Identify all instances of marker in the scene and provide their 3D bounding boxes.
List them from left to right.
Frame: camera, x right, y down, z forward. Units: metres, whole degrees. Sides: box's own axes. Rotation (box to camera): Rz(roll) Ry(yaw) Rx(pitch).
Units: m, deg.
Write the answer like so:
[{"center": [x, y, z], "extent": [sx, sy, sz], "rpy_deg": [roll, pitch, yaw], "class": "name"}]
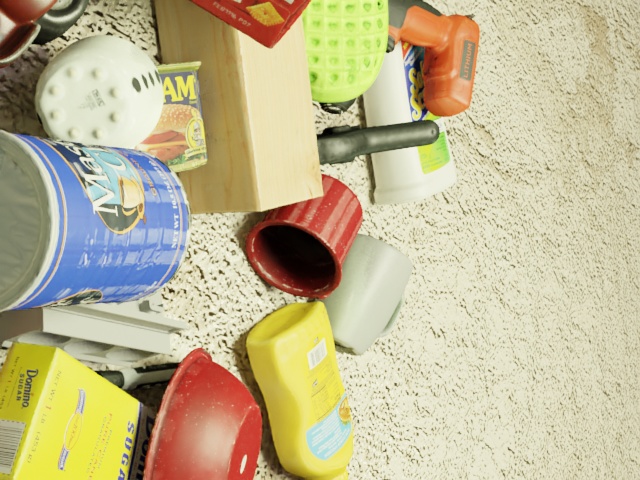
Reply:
[{"center": [-0.137, 0.109, 0.851], "extent": [0.120, 0.020, 0.020], "rpy_deg": [2, 87, -54], "class": "marker"}]

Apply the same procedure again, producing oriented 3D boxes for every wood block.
[{"center": [-0.069, -0.131, 0.898], "extent": [0.090, 0.090, 0.206], "rpy_deg": [-17, 103, -53], "class": "wood block"}]

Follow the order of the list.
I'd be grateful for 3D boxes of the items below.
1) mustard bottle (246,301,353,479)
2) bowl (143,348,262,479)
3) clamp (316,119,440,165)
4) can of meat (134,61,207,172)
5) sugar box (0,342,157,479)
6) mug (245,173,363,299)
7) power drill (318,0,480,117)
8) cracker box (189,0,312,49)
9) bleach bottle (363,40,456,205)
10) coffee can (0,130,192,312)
[{"center": [-0.010, 0.160, 0.991], "extent": [0.096, 0.058, 0.191], "rpy_deg": [-38, 118, -55], "class": "mustard bottle"}, {"center": [-0.085, 0.169, 0.837], "extent": [0.162, 0.055, 0.162], "rpy_deg": [10, 90, -78], "class": "bowl"}, {"center": [0.017, -0.092, 1.027], "extent": [0.171, 0.120, 0.039], "rpy_deg": [-10, 93, -32], "class": "clamp"}, {"center": [-0.136, -0.093, 0.833], "extent": [0.101, 0.058, 0.084], "rpy_deg": [-18, 106, -52], "class": "can of meat"}, {"center": [-0.167, 0.147, 0.757], "extent": [0.176, 0.048, 0.093], "rpy_deg": [49, 50, -55], "class": "sugar box"}, {"center": [-0.006, 0.001, 0.981], "extent": [0.081, 0.093, 0.117], "rpy_deg": [-61, 140, -42], "class": "mug"}, {"center": [0.075, -0.186, 1.044], "extent": [0.187, 0.057, 0.184], "rpy_deg": [21, 73, -41], "class": "power drill"}, {"center": [-0.068, -0.264, 0.805], "extent": [0.164, 0.072, 0.213], "rpy_deg": [29, 47, -15], "class": "cracker box"}, {"center": [0.080, -0.170, 1.130], "extent": [0.102, 0.068, 0.251], "rpy_deg": [-26, 106, -52], "class": "bleach bottle"}, {"center": [-0.158, -0.010, 0.646], "extent": [0.140, 0.103, 0.103], "rpy_deg": [0, 88, -65], "class": "coffee can"}]
